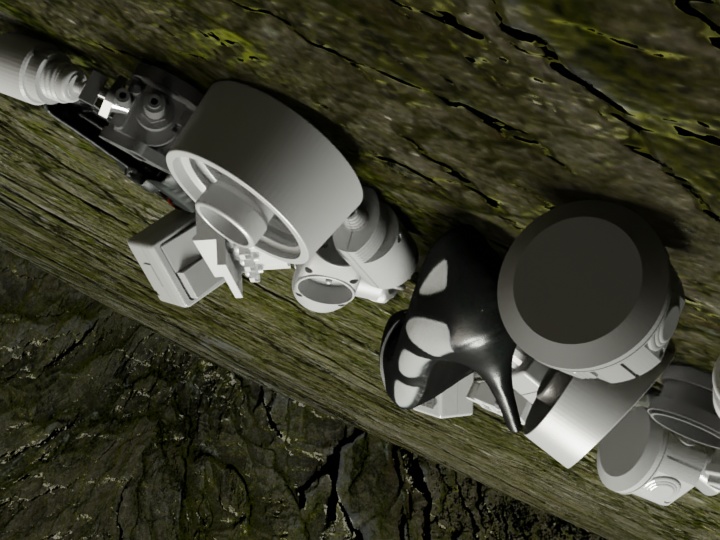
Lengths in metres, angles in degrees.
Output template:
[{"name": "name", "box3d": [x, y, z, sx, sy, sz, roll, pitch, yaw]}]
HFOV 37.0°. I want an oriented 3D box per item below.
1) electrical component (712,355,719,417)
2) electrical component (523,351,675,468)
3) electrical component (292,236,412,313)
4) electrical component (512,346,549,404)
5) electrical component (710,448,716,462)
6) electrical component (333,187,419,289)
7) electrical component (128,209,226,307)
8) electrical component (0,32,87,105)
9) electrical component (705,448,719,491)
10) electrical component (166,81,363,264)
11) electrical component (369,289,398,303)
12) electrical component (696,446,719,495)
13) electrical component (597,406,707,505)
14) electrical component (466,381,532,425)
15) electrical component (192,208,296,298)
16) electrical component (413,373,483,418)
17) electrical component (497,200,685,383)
[{"name": "electrical component", "box3d": [0.219, 0.066, 0.596, 0.045, 0.045, 0.055, 21, 169, 24]}, {"name": "electrical component", "box3d": [0.152, 0.081, 0.696, 0.064, 0.099, 0.099, 32, 170, 3]}, {"name": "electrical component", "box3d": [-0.004, 0.000, 0.764, 0.079, 0.044, 0.077, 14, 152, -7]}, {"name": "electrical component", "box3d": [0.124, 0.059, 0.780, 0.077, 0.047, 0.065, 40, 169, 2]}, {"name": "electrical component", "box3d": [0.292, 0.148, 0.811, 0.045, 0.045, 0.055, 25, 170, 8]}, {"name": "electrical component", "box3d": [0.006, -0.021, 0.679, 0.043, 0.043, 0.081, 21, 168, 24]}, {"name": "electrical component", "box3d": [-0.128, -0.021, 0.877, 0.061, 0.096, 0.061, 10, 131, 56]}, {"name": "electrical component", "box3d": [-0.201, -0.124, 0.681, 0.078, 0.040, 0.040, 21, 168, 24]}, {"name": "electrical component", "box3d": [0.311, 0.145, 0.724, 0.109, 0.056, 0.109, 29, 169, -13]}, {"name": "electrical component", "box3d": [-0.059, -0.047, 0.608, 0.108, 0.060, 0.108, 32, 163, 11]}, {"name": "electrical component", "box3d": [0.000, 0.000, 0.818, 0.061, 0.035, 0.035, 24, 169, 25]}, {"name": "electrical component", "box3d": [0.274, 0.154, 0.885, 0.055, 0.045, 0.045, 29, 169, -13]}, {"name": "electrical component", "box3d": [0.228, 0.141, 0.844, 0.051, 0.080, 0.080, 24, 170, -18]}, {"name": "electrical component", "box3d": [0.131, 0.095, 0.910, 0.066, 0.055, 0.048, 21, 168, 25]}, {"name": "electrical component", "box3d": [-0.080, -0.030, 0.762, 0.063, 0.078, 0.121, -4, 169, -2]}, {"name": "electrical component", "box3d": [0.095, 0.101, 1.021, 0.077, 0.065, 0.047, -1, -175, -31]}, {"name": "electrical component", "box3d": [0.109, 0.012, 0.503, 0.080, 0.080, 0.051, 19, 172, 34]}]
